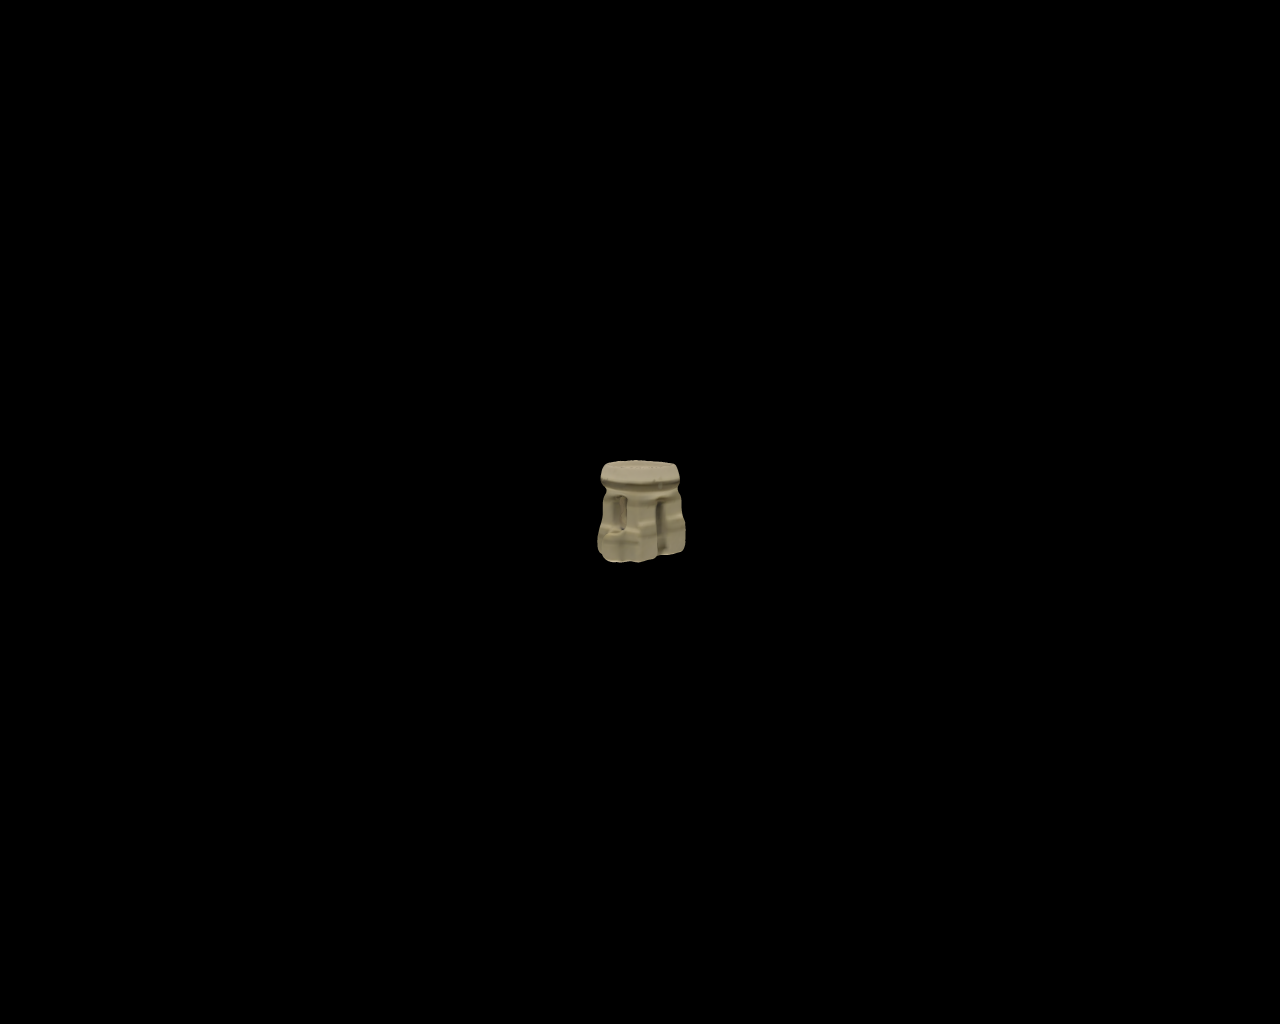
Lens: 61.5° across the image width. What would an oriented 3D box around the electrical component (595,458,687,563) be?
[{"bbox_3d":[0.001,-0.003,0.650,0.048,0.055,0.066,10,15,42],"label":"electrical component"}]
